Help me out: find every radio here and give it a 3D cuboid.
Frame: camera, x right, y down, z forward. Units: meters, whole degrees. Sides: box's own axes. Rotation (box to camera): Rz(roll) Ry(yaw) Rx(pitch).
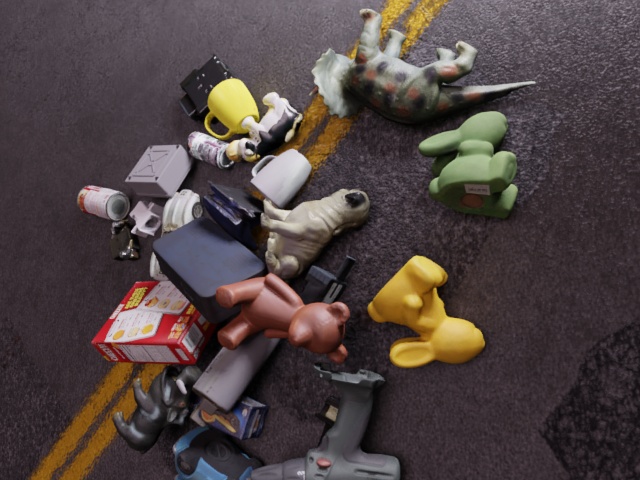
[{"bbox_3d":[-0.206,0.051,1.000,0.131,0.073,0.230,-31,43,-27],"label":"radio"}]

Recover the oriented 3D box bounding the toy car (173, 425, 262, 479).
[{"bbox_3d":[-0.182,0.408,0.938,0.162,0.109,0.102,30,114,18],"label":"toy car"}]

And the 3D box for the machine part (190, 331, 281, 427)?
[{"bbox_3d":[-0.142,0.212,0.940,0.079,0.079,0.243,23,61,29],"label":"machine part"}]

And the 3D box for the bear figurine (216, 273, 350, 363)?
[{"bbox_3d":[-0.056,0.134,0.857,0.196,0.132,0.120,24,122,35],"label":"bear figurine"}]

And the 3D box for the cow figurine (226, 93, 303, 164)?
[{"bbox_3d":[-0.110,-0.206,1.085,0.167,0.068,0.098,-47,67,9],"label":"cow figurine"}]

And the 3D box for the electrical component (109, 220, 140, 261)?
[{"bbox_3d":[-0.440,0.002,1.200,0.078,0.045,0.102,-24,67,17],"label":"electrical component"}]

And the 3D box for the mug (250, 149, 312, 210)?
[{"bbox_3d":[-0.076,-0.126,1.042,0.107,0.080,0.110,-44,53,-3],"label":"mug"}]

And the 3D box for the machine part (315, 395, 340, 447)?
[{"bbox_3d":[0.020,0.334,0.886,0.084,0.039,0.139,18,82,21],"label":"machine part"}]

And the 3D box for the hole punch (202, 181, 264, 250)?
[{"bbox_3d":[-0.165,-0.046,1.042,0.142,0.115,0.092,40,103,30],"label":"hole punch"}]

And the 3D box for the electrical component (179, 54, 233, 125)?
[{"bbox_3d":[-0.245,-0.325,1.187,0.134,0.058,0.115,-42,59,10],"label":"electrical component"}]

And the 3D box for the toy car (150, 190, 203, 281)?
[{"bbox_3d":[-0.303,-0.010,1.129,0.074,0.056,0.201,6,79,28],"label":"toy car"}]

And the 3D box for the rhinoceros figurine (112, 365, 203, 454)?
[{"bbox_3d":[-0.284,0.294,0.957,0.190,0.073,0.112,-50,60,8],"label":"rhinoceros figurine"}]

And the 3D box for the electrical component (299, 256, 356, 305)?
[{"bbox_3d":[0.010,0.074,0.940,0.048,0.074,0.119,30,94,29],"label":"electrical component"}]

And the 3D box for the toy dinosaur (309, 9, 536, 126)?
[{"bbox_3d":[0.144,-0.272,0.951,0.405,0.131,0.192,30,103,25],"label":"toy dinosaur"}]

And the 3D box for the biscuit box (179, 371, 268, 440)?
[{"bbox_3d":[-0.198,0.300,0.989,0.203,0.059,0.062,13,83,29],"label":"biscuit box"}]

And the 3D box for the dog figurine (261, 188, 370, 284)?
[{"bbox_3d":[-0.002,-0.003,0.968,0.191,0.172,0.121,-4,35,0],"label":"dog figurine"}]

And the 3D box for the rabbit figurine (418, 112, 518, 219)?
[{"bbox_3d":[0.250,-0.130,0.875,0.159,0.121,0.170,1,58,33],"label":"rabbit figurine"}]

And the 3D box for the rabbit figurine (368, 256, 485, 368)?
[{"bbox_3d":[0.167,0.128,0.829,0.173,0.122,0.162,41,90,10],"label":"rabbit figurine"}]

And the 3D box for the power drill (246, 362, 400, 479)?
[{"bbox_3d":[0.013,0.298,0.825,0.232,0.086,0.207,7,81,2],"label":"power drill"}]
